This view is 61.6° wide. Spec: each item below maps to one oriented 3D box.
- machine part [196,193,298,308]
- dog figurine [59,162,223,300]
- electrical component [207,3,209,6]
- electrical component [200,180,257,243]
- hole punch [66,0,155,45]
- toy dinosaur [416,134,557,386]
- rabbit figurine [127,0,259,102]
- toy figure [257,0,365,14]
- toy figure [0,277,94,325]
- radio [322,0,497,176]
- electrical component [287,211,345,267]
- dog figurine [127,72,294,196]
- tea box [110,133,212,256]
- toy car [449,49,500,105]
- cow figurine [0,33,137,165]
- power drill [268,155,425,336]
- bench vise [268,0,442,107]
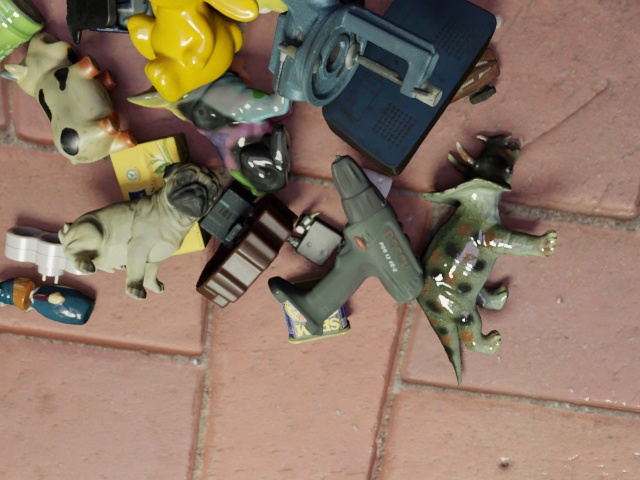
[{"bbox_3d":[-0.104,0.015,0.767,0.056,0.179,0.179,41,102,-14],"label":"machine part"},{"bbox_3d":[-0.243,-0.039,0.724,0.172,0.121,0.190,27,92,-10],"label":"dog figurine"},{"bbox_3d":[-0.175,-0.362,0.674,0.058,0.115,0.134,38,101,28],"label":"electrical component"},{"bbox_3d":[-0.133,-0.036,0.775,0.047,0.119,0.075,39,105,-12],"label":"electrical component"},{"bbox_3d":[-0.273,-0.330,0.709,0.116,0.092,0.142,16,113,34],"label":"hole punch"},{"bbox_3d":[0.212,0.043,0.810,0.192,0.131,0.404,21,110,6],"label":"toy dinosaur"},{"bbox_3d":[-0.153,-0.264,0.621,0.162,0.173,0.122,-15,62,-1],"label":"rabbit figurine"},{"bbox_3d":[-0.032,-0.331,0.689,0.180,0.082,0.089,15,97,21],"label":"toy figure"},{"bbox_3d":[-0.438,0.093,0.841,0.154,0.058,0.064,18,120,-7],"label":"toy figure"},{"bbox_3d":[0.112,-0.213,0.706,0.131,0.073,0.229,35,92,7],"label":"radio"},{"bbox_3d":[-0.001,-0.001,0.825,0.102,0.045,0.078,38,101,-11],"label":"electrical component"},{"bbox_3d":[-0.147,-0.162,0.744,0.219,0.108,0.191,5,102,2],"label":"dog figurine"},{"bbox_3d":[-0.230,-0.064,0.792,0.098,0.068,0.169,-13,107,3],"label":"tea box"},{"bbox_3d":[0.158,-0.209,0.762,0.202,0.053,0.089,-23,102,7],"label":"toy car"},{"bbox_3d":[-0.343,-0.192,0.727,0.127,0.085,0.195,-25,79,2],"label":"cow figurine"},{"bbox_3d":[0.026,0.023,0.769,0.207,0.086,0.232,-40,105,0],"label":"power drill"},{"bbox_3d":[0.036,-0.230,0.584,0.241,0.129,0.223,35,123,17],"label":"bench vise"}]
